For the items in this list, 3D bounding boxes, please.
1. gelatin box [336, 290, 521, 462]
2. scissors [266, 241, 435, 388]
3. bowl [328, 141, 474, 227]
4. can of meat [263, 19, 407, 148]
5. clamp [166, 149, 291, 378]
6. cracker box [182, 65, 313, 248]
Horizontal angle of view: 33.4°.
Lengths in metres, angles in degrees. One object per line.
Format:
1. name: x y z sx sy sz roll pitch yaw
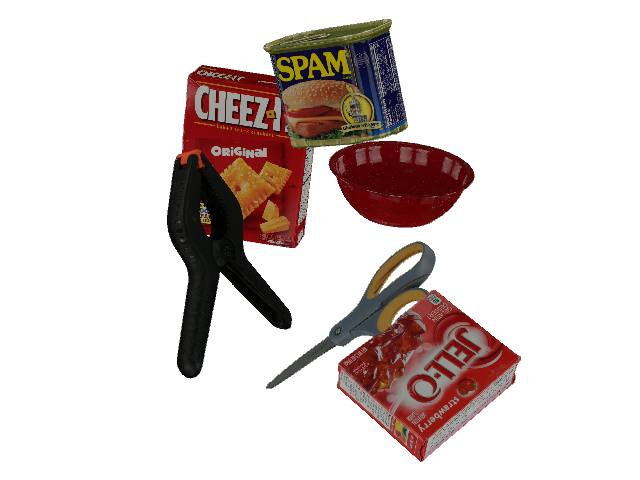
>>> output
1. gelatin box: 0.066 0.080 0.653 0.089 0.030 0.073 -34 58 -27
2. scissors: 0.028 0.085 0.894 0.016 0.202 0.096 32 19 -31
3. bowl: 0.087 -0.058 1.191 0.162 0.055 0.162 4 26 -2
4. can of meat: 0.013 -0.120 0.829 0.102 0.084 0.057 0 22 37
5. clamp: -0.096 0.015 1.042 0.036 0.210 0.164 -10 1 35
6. cracker box: -0.095 -0.106 1.389 0.164 0.214 0.072 10 23 7
